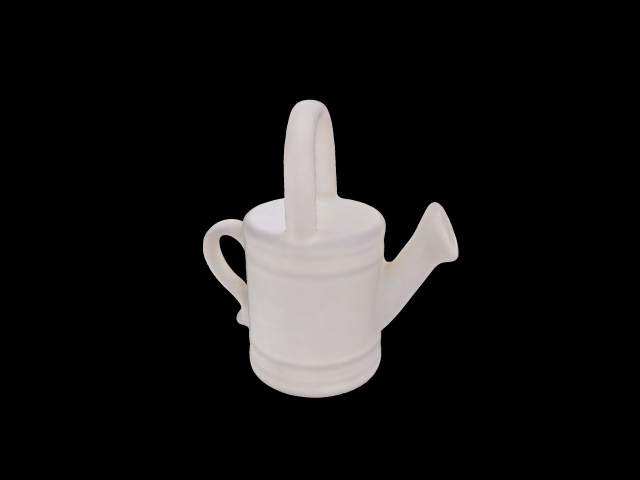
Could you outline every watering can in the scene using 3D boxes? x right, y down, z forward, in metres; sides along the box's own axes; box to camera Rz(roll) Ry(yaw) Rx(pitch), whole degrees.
[{"bbox_3d":[0.004,0.001,0.402,0.173,0.194,0.100,-4,22,-9],"label":"watering can"}]
